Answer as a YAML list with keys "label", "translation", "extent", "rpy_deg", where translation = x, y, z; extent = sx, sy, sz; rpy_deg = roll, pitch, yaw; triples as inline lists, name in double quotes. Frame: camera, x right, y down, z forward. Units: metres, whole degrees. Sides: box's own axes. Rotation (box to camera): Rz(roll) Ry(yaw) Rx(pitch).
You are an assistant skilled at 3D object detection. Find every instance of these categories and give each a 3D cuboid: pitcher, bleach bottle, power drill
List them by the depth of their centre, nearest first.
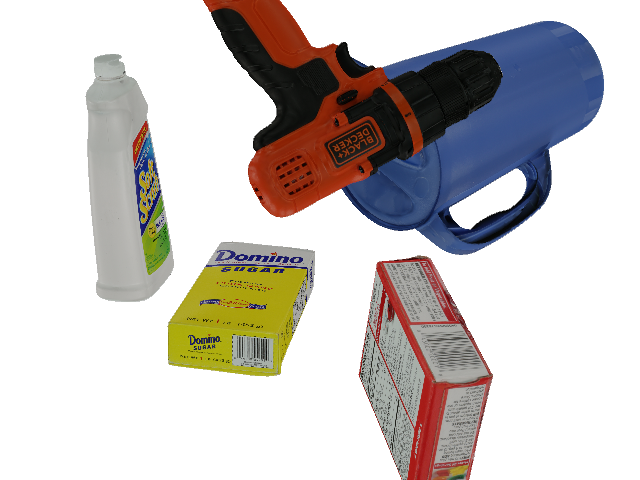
- label: "power drill"
  translation: [0.007, -0.132, 0.692]
  extent: [0.184, 0.187, 0.057]
  rpy_deg: [-29, 4, -11]
- label: "pitcher"
  translation: [0.137, -0.100, 0.914]
  extent: [0.242, 0.149, 0.145]
  rpy_deg: [-25, 34, -34]
- label: "bleach bottle"
  translation: [-0.209, -0.068, 1.124]
  extent: [0.068, 0.251, 0.102]
  rpy_deg: [3, 26, 15]

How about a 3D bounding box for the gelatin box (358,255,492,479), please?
- label: "gelatin box"
  translation: [0.046, 0.062, 0.489]
  extent: [0.030, 0.073, 0.089]
  rpy_deg: [-4, 35, -14]

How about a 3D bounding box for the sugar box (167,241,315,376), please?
- label: "sugar box"
  translation: [-0.063, 0.053, 0.922]
  extent: [0.093, 0.048, 0.176]
  rpy_deg: [6, 25, 7]
